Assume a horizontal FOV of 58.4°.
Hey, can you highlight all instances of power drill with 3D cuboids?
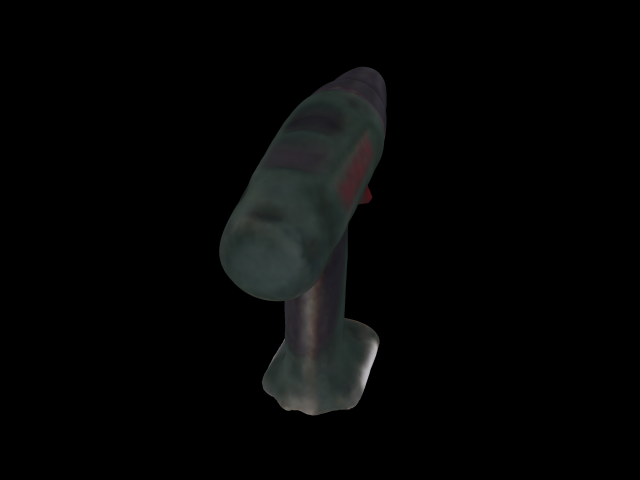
[{"bbox_3d":[0.004,0.001,0.400,0.075,0.208,0.230,7,27,14],"label":"power drill"}]
